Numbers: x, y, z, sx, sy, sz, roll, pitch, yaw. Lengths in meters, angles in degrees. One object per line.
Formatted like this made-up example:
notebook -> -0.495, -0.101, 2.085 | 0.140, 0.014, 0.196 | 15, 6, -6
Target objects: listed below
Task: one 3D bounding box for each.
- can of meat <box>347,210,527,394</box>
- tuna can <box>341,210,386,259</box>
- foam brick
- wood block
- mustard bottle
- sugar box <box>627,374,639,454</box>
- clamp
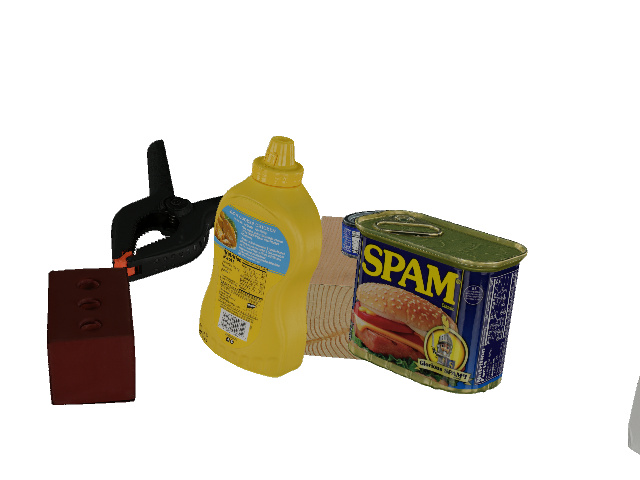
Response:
can of meat -> 0.065, 0.036, 0.635 | 0.102, 0.084, 0.057 | 19, 22, 38
tuna can -> 0.063, -0.005, 1.043 | 0.086, 0.034, 0.086 | 0, 13, 0
foam brick -> -0.146, 0.060, 0.679 | 0.053, 0.051, 0.078 | -2, 33, -13
wood block -> 0.031, 0.050, 1.250 | 0.091, 0.090, 0.206 | 4, 23, 7
mustard bottle -> -0.045, 0.009, 0.868 | 0.096, 0.192, 0.058 | 25, 26, 33
sugar box -> 0.294, 0.138, 0.719 | 0.048, 0.093, 0.176 | -15, 29, -37
clamp -> -0.149, -0.030, 1.054 | 0.165, 0.036, 0.209 | 24, 41, 21
